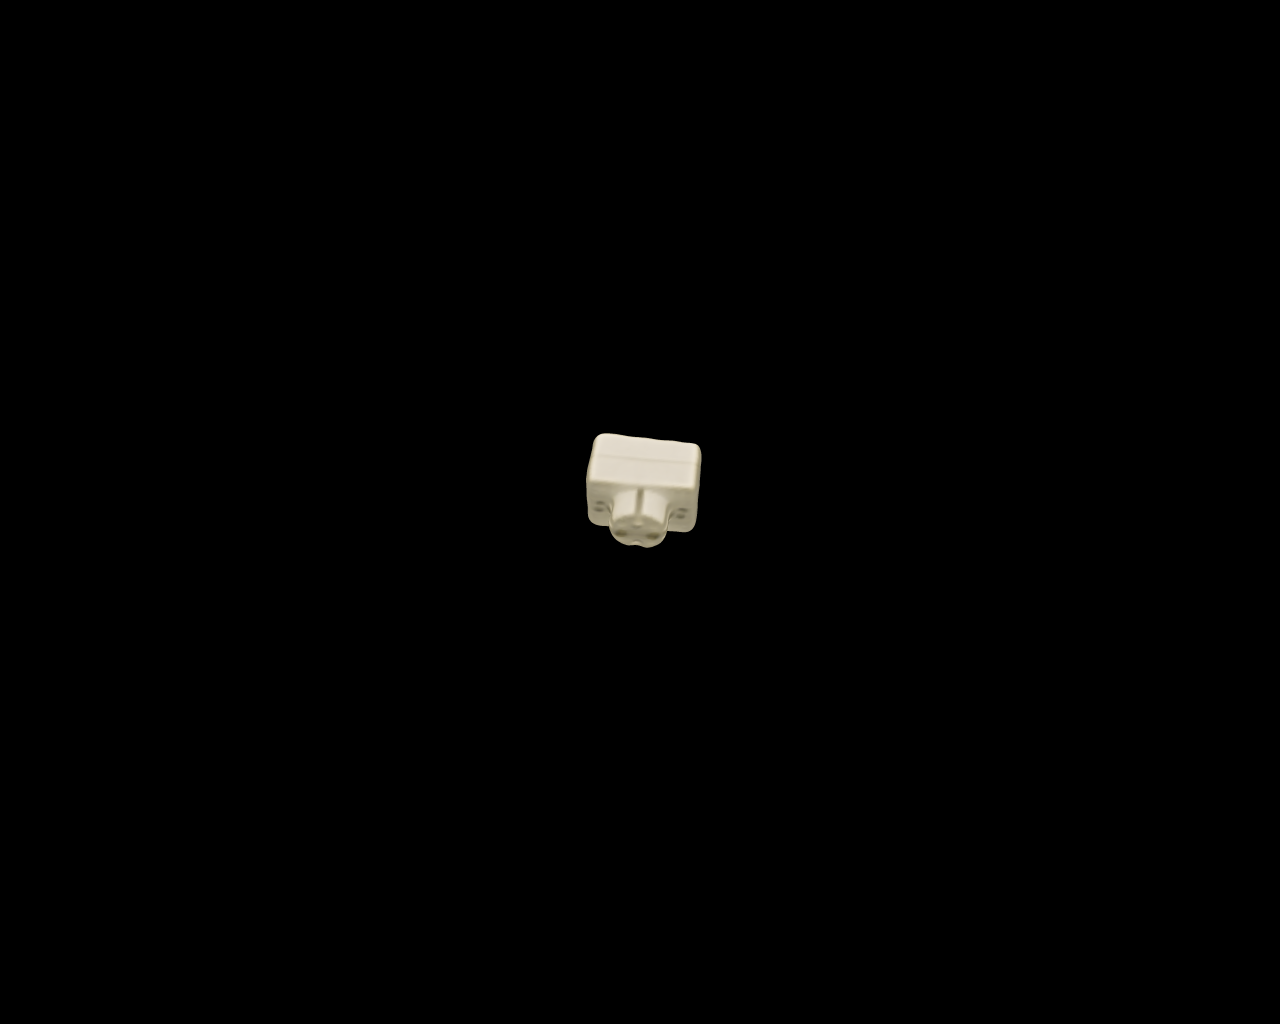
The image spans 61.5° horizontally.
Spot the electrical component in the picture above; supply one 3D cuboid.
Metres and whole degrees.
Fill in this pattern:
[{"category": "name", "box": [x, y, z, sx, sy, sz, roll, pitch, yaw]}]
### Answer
[{"category": "electrical component", "box": [0.001, -0.003, 0.650, 0.066, 0.077, 0.047, 5, -37, 4]}]
